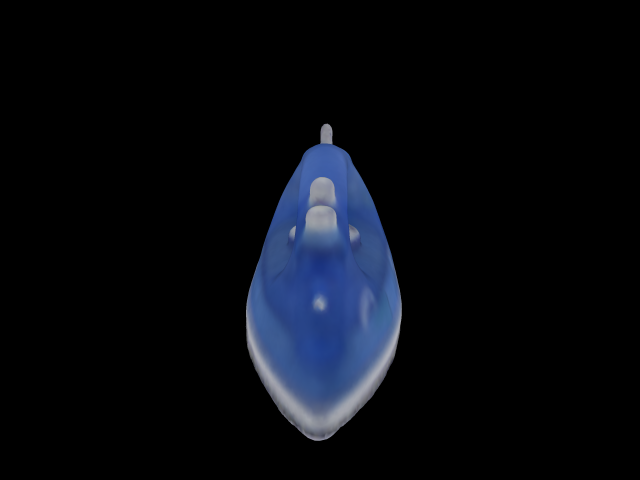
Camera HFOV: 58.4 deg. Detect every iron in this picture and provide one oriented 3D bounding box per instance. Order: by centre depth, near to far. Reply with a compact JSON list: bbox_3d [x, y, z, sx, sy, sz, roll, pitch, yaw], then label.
[{"bbox_3d":[0.004,0.001,0.400,0.118,0.141,0.258,0,17,0],"label":"iron"}]
